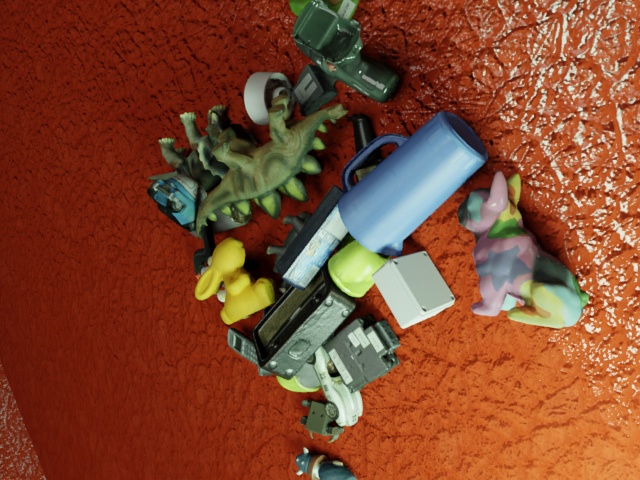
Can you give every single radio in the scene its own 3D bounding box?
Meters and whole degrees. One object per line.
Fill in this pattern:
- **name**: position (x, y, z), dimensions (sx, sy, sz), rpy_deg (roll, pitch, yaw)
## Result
- **radio**: position (-0.036, 0.155, 1.056), dimensions (0.229, 0.073, 0.131), rpy_deg (-51, 28, 16)

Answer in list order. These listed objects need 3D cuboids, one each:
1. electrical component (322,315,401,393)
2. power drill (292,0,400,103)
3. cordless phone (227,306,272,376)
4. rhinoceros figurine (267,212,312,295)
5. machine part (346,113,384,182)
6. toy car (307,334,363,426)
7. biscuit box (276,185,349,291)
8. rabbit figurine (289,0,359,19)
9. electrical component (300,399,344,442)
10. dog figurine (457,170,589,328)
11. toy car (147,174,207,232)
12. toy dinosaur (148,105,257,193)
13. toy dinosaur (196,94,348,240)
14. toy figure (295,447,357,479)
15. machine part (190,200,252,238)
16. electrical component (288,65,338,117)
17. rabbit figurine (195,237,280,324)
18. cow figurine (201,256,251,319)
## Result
- **electrical component**: position (0.086, 0.213, 1.032), dimensions (0.134, 0.058, 0.115), rpy_deg (-40, 71, 28)
- **power drill**: position (0.022, -0.322, 0.917), dimensions (0.232, 0.207, 0.086), rpy_deg (36, 93, 13)
- **cordless phone**: position (-0.149, 0.213, 1.233), dimensions (0.184, 0.088, 0.146), rpy_deg (18, 108, 43)
- **rhinoceros figurine**: position (-0.047, 0.031, 1.127), dimensions (0.112, 0.073, 0.190), rpy_deg (32, 115, 22)
- **machine part**: position (0.084, -0.168, 1.001), dimensions (0.084, 0.039, 0.138), rpy_deg (-17, 87, 50)
- **toy car**: position (0.027, 0.275, 1.088), dimensions (0.056, 0.073, 0.202), rpy_deg (-35, 73, 37)
- **biscuit box**: position (-0.002, -0.003, 1.026), dimensions (0.202, 0.059, 0.063), rpy_deg (-53, 29, 7)
- **rabbit figurine**: position (-0.010, -0.478, 0.991), dimensions (0.170, 0.121, 0.159), rpy_deg (44, 120, 45)
- **electrical component**: position (0.002, 0.387, 1.150), dimensions (0.102, 0.045, 0.078), rpy_deg (-4, 65, 39)
- **dog figurine**: position (0.295, 0.008, 0.795), dimensions (0.192, 0.108, 0.219), rpy_deg (5, 97, 42)
- **toy car**: position (-0.311, -0.096, 1.211), dimensions (0.109, 0.161, 0.103), rpy_deg (32, 72, 20)
- **toy dinosaur**: position (-0.285, -0.181, 1.279), dimensions (0.405, 0.131, 0.192), rpy_deg (-38, 70, 45)
- **toy dinosaur**: position (-0.124, -0.136, 1.077), dimensions (0.472, 0.105, 0.198), rpy_deg (-25, 117, 32)
- **toy figure**: position (0.010, 0.496, 1.147), dimensions (0.155, 0.064, 0.057), rpy_deg (8, 139, 45)
- **machine part**: position (-0.242, -0.057, 1.277), dimensions (0.243, 0.079, 0.079), rpy_deg (-13, 87, 43)
- **electrical component**: position (-0.002, -0.303, 1.050), dimensions (0.119, 0.048, 0.075), rpy_deg (-37, 72, 40)
- **rabbit figurine**: position (-0.182, 0.083, 1.154), dimensions (0.162, 0.122, 0.173), rpy_deg (-22, 90, 13)
- **cow figurine**: position (-0.190, 0.104, 1.242), dimensions (0.098, 0.068, 0.167), rpy_deg (-23, 111, 33)
